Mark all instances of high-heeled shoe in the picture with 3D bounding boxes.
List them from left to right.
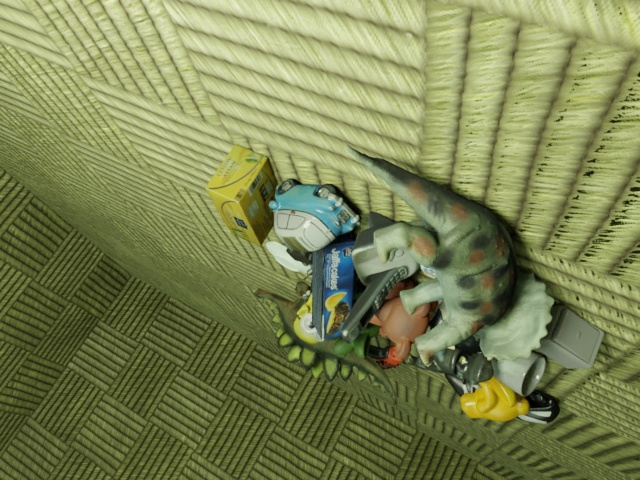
[{"bbox_3d":[0.405,0.344,1.213,0.249,0.086,0.145,20,155,17],"label":"high-heeled shoe"}]

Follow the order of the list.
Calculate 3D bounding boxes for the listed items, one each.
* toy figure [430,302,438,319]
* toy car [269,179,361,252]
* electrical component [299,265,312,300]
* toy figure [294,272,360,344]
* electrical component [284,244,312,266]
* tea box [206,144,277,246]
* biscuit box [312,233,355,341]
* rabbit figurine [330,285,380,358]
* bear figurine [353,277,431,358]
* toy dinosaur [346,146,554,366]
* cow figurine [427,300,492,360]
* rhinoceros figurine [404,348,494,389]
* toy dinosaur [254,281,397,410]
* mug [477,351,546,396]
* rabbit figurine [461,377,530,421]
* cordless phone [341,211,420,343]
[{"bbox_3d":[0.210,0.145,1.036,0.064,0.057,0.155,-4,-175,-39],"label":"toy figure"},{"bbox_3d":[-0.017,-0.030,0.864,0.162,0.103,0.109,12,155,48],"label":"toy car"},{"bbox_3d":[-0.004,0.096,1.178,0.045,0.102,0.078,31,140,-23],"label":"electrical component"},{"bbox_3d":[0.018,0.127,1.086,0.082,0.180,0.089,29,164,11],"label":"toy figure"},{"bbox_3d":[-0.039,0.032,1.172,0.063,0.021,0.093,14,154,39],"label":"electrical component"},{"bbox_3d":[-0.123,-0.072,0.922,0.068,0.098,0.169,24,158,16],"label":"tea box"},{"bbox_3d":[0.023,0.079,0.963,0.063,0.059,0.202,-126,32,-56],"label":"biscuit box"},{"bbox_3d":[0.089,0.184,1.210,0.121,0.159,0.170,-2,159,42],"label":"rabbit figurine"},{"bbox_3d":[0.118,0.121,0.938,0.132,0.120,0.196,23,-173,4],"label":"bear figurine"},{"bbox_3d":[0.182,0.029,0.682,0.131,0.192,0.404,-102,-11,-52],"label":"toy dinosaur"},{"bbox_3d":[0.268,0.159,0.917,0.167,0.098,0.068,28,155,8],"label":"cow figurine"},{"bbox_3d":[0.243,0.229,1.012,0.112,0.073,0.190,36,164,-17],"label":"rhinoceros figurine"},{"bbox_3d":[0.017,0.256,1.387,0.472,0.198,0.105,27,164,15],"label":"toy dinosaur"},{"bbox_3d":[0.359,0.234,1.013,0.107,0.081,0.109,29,171,42],"label":"mug"},{"bbox_3d":[0.352,0.294,1.113,0.173,0.122,0.162,59,159,-18],"label":"rabbit figurine"},{"bbox_3d":[0.076,0.063,0.831,0.089,0.184,0.146,27,162,25],"label":"cordless phone"}]
